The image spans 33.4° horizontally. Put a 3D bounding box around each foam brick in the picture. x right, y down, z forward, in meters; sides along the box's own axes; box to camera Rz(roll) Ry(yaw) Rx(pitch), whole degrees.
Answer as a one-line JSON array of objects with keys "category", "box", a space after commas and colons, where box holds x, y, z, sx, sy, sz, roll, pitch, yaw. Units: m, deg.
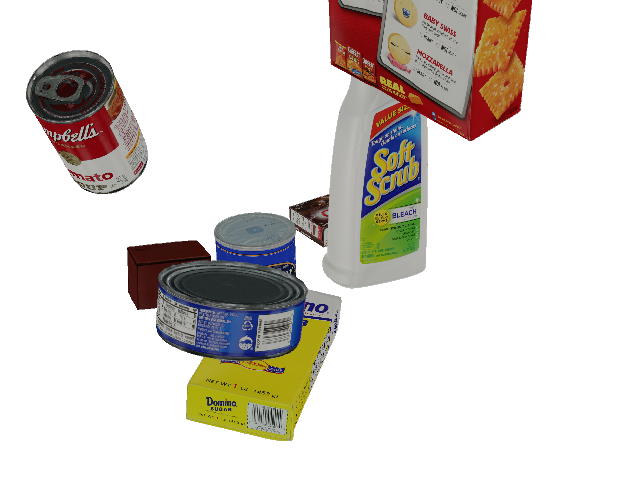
[{"category": "foam brick", "box": [-0.157, 0.034, 1.103, 0.078, 0.051, 0.053, -6, 21, -20]}]

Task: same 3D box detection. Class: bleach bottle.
[{"category": "bleach bottle", "box": [0.051, -0.086, 1.000, 0.102, 0.251, 0.068, -11, 24, -22]}]

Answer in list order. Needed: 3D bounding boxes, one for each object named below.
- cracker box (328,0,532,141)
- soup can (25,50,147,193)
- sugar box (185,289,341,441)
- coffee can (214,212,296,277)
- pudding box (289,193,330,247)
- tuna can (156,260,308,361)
[{"category": "cracker box", "box": [0.083, -0.207, 0.819, 0.072, 0.214, 0.164, -31, 48, -29]}, {"category": "soup can", "box": [-0.181, -0.091, 0.838, 0.068, 0.068, 0.102, 0, -30, 8]}, {"category": "sugar box", "box": [-0.046, 0.100, 0.944, 0.093, 0.048, 0.176, 11, 33, 9]}, {"category": "coffee can", "box": [-0.081, 0.048, 1.366, 0.103, 0.140, 0.103, -1, 25, 0]}, {"category": "pudding box", "box": [0.023, -0.035, 1.625, 0.113, 0.039, 0.090, -21, 33, -30]}, {"category": "tuna can", "box": [-0.051, 0.039, 0.614, 0.086, 0.034, 0.086, 6, 14, -2]}]
